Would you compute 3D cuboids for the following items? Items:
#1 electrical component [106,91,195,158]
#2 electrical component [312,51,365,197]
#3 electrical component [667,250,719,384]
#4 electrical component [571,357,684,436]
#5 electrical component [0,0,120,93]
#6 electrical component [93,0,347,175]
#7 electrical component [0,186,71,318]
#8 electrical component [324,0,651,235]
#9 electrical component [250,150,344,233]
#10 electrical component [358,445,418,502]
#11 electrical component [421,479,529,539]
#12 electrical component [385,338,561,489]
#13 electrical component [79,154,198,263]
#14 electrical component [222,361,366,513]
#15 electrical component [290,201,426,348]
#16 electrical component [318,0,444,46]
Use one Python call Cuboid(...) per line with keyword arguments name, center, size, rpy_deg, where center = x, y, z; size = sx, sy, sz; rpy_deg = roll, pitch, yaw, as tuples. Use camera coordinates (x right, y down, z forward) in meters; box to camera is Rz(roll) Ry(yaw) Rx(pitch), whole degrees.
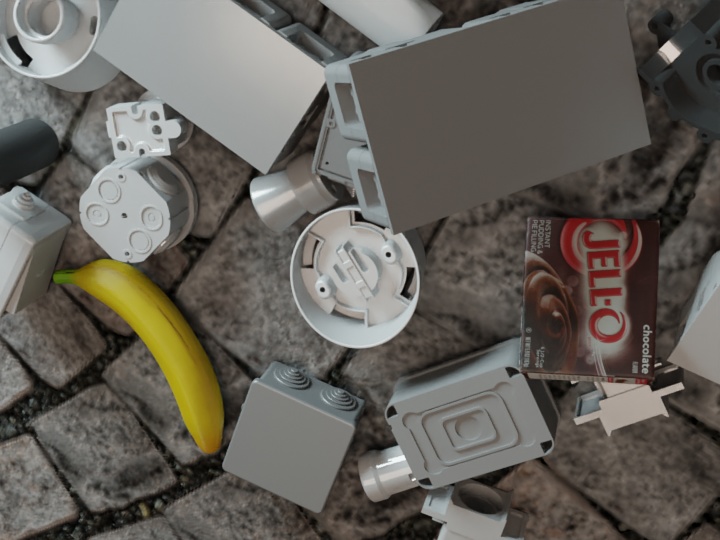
Cuboid(name="electrical component", center=(-0.152, -0.108, 0.793), size=(0.066, 0.055, 0.048), rpy_deg=(-2, 108, 16))
Cuboid(name="electrical component", center=(0.009, -0.097, 0.755), size=(0.062, 0.061, 0.096), rpy_deg=(20, 118, 7))
Cuboid(name="electrical component", center=(0.289, 0.002, 0.685), size=(0.105, 0.060, 0.186), rpy_deg=(25, 134, 6))
Cuboid(name="electrical component", center=(0.189, 0.077, 0.776), size=(0.081, 0.042, 0.063), rpy_deg=(-23, 100, 20))
Cuboid(name="electrical component", center=(-0.222, -0.183, 0.794), size=(0.099, 0.064, 0.099), rpy_deg=(1, 96, 12))
Cuboid(name="electrical component", center=(-0.095, -0.152, 0.759), size=(0.150, 0.061, 0.089), rpy_deg=(36, 114, 0))
Cuboid(name="electrical component", center=(-0.273, -0.018, 0.854), size=(0.061, 0.061, 0.096), rpy_deg=(33, 114, 2))
Cuboid(name="electrical component", center=(0.081, -0.105, 0.686), size=(0.186, 0.060, 0.105), rpy_deg=(-20, 106, -16))
Cuboid(name="electrical component", center=(-0.046, -0.058, 0.789), size=(0.055, 0.045, 0.045), rpy_deg=(-25, 101, 21))
Cuboid(name="electrical component", center=(0.027, 0.158, 0.849), size=(0.046, 0.040, 0.040), rpy_deg=(-19, 103, 15))
Cuboid(name="electrical component", center=(0.087, 0.201, 0.846), size=(0.081, 0.042, 0.063), rpy_deg=(20, 114, 8))
Cuboid(name="electrical component", center=(0.085, 0.106, 0.805), size=(0.113, 0.057, 0.078), rpy_deg=(-21, 102, 20))
Cuboid(name="electrical component", center=(-0.169, -0.048, 0.821), size=(0.080, 0.051, 0.080), rpy_deg=(5, 110, 13))
Cuboid(name="electrical component", center=(-0.051, 0.130, 0.854), size=(0.100, 0.048, 0.099), rpy_deg=(24, 113, 6))
Cuboid(name="electrical component", center=(0.000, 0.000, 0.786), size=(0.099, 0.064, 0.099), rpy_deg=(5, 110, 13))
Cuboid(name="electrical component", center=(0.023, -0.192, 0.724), size=(0.077, 0.043, 0.079), rpy_deg=(37, 113, 0))
